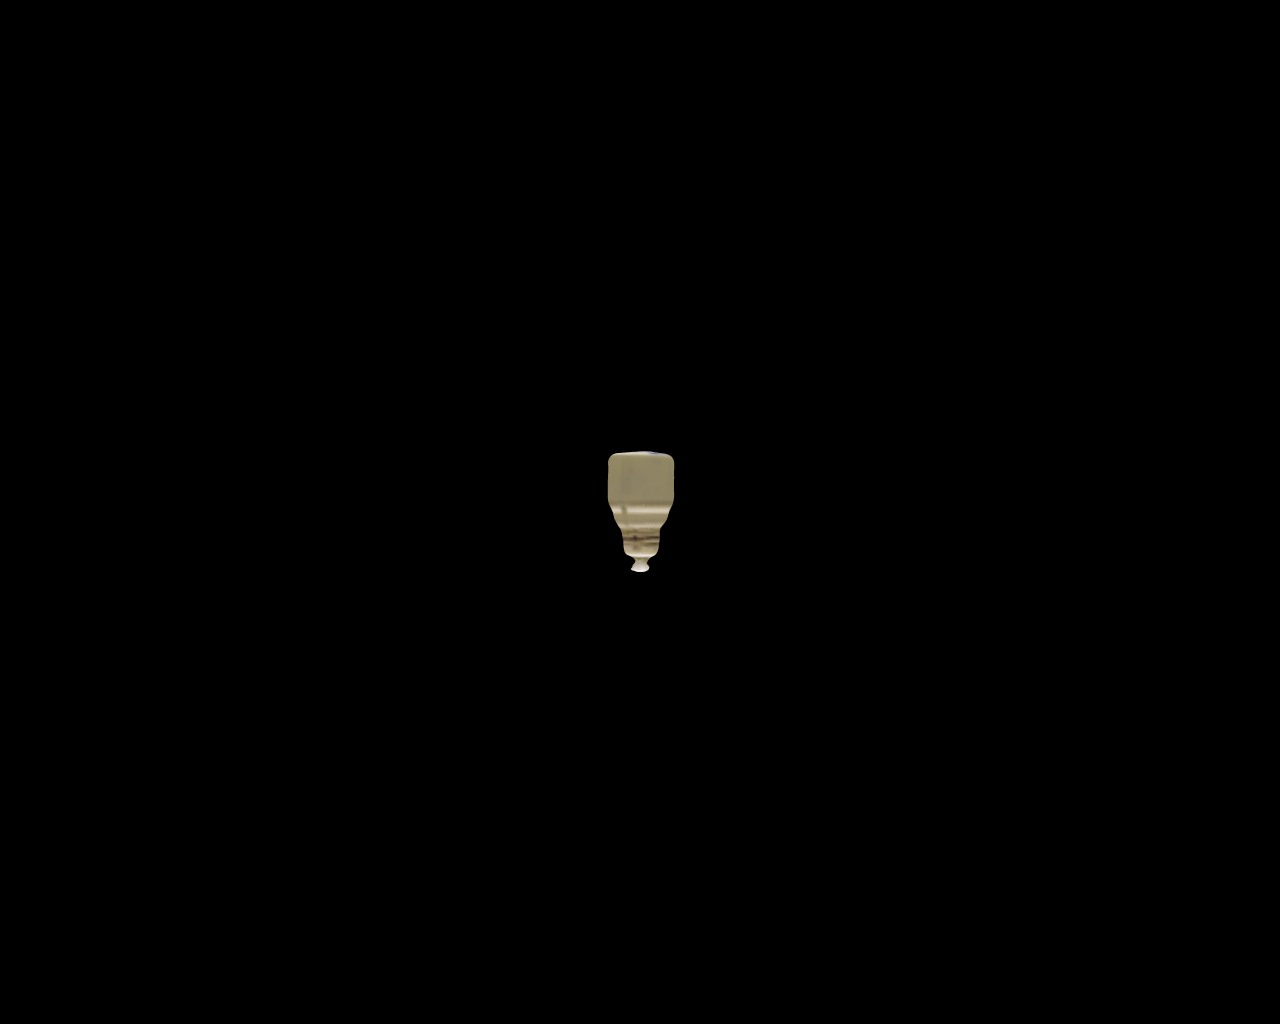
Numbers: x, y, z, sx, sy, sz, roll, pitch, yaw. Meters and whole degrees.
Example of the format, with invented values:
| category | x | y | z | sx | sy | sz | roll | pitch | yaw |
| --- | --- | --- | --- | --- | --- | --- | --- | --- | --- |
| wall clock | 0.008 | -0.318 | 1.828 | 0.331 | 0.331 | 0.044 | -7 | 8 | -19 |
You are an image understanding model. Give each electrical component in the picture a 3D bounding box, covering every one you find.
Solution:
| category | x | y | z | sx | sy | sz | roll | pitch | yaw |
| --- | --- | --- | --- | --- | --- | --- | --- | --- | --- |
| electrical component | 0.001 | -0.003 | 0.650 | 0.040 | 0.078 | 0.040 | 0 | 0 | 0 |
